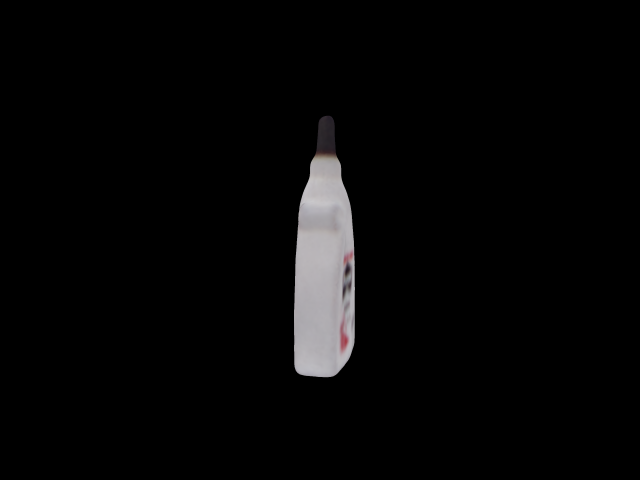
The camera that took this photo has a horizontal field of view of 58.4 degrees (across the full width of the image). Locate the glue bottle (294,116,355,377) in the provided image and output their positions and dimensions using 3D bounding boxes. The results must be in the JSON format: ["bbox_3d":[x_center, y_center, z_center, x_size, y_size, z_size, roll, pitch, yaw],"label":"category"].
[{"bbox_3d":[0.004,0.001,0.400,0.037,0.173,0.078,1,7,10],"label":"glue bottle"}]
